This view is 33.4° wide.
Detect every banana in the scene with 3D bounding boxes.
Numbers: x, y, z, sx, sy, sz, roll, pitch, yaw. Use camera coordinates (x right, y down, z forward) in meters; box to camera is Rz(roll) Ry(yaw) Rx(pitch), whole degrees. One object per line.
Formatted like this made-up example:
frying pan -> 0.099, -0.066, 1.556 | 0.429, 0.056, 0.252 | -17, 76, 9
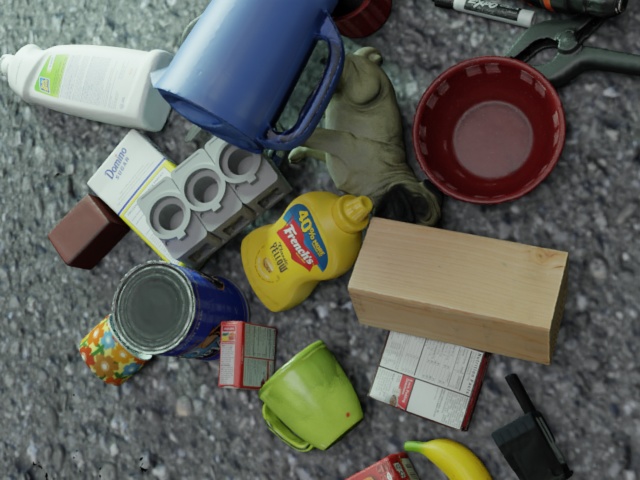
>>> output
banana -> 0.161, 0.284, 1.108 | 0.070, 0.037, 0.198 | -38, 68, 30

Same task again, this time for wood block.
wood block -> 0.144, 0.052, 1.102 | 0.206, 0.090, 0.090 | 11, 62, 19

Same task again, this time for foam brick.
foam brick -> -0.286, -0.009, 1.318 | 0.078, 0.053, 0.051 | -44, 69, 8

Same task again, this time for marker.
marker -> 0.182, -0.259, 1.194 | 0.121, 0.020, 0.020 | 19, 88, 23

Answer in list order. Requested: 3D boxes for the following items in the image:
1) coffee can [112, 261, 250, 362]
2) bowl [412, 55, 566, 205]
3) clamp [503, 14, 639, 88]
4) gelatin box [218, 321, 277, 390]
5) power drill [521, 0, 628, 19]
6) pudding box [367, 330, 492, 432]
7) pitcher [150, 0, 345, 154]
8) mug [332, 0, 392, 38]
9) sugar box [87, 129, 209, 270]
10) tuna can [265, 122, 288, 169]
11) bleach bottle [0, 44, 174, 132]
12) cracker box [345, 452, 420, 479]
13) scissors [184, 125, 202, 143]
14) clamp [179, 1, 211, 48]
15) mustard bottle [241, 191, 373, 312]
coffee can -> -0.154, 0.083, 1.204 | 0.103, 0.140, 0.103 | -4, 80, 21
bowl -> 0.183, -0.113, 1.146 | 0.162, 0.055, 0.162 | -2, 82, 15
clamp -> 0.276, -0.199, 1.134 | 0.172, 0.039, 0.120 | -26, 56, 20
gelatin box -> -0.081, 0.131, 1.196 | 0.030, 0.089, 0.073 | -2, 80, 23
power drill -> 0.275, -0.331, 1.131 | 0.185, 0.057, 0.187 | 28, 89, 38
pudding box -> 0.117, 0.146, 1.144 | 0.114, 0.039, 0.090 | 17, 86, 20
pitcher -> -0.053, -0.218, 1.127 | 0.243, 0.149, 0.145 | -60, 27, -5
mug -> 0.030, -0.292, 1.225 | 0.093, 0.081, 0.117 | -25, 74, 16
sugar box -> -0.192, -0.045, 1.291 | 0.176, 0.048, 0.093 | 44, 96, 24
tuna can -> -0.083, -0.113, 1.266 | 0.086, 0.033, 0.086 | -4, 80, 21
bleach bottle -> -0.303, -0.208, 1.353 | 0.251, 0.068, 0.102 | 15, 86, 25
cracker box -> 0.030, 0.346, 1.127 | 0.214, 0.072, 0.164 | -32, 71, 14
scissors -> -0.080, -0.187, 1.268 | 0.096, 0.016, 0.202 | 26, 99, 5
clamp -> -0.115, -0.269, 1.298 | 0.165, 0.036, 0.210 | 42, 99, 13
mustard bottle -> -0.008, 0.002, 1.159 | 0.192, 0.058, 0.096 | -35, 73, 44
